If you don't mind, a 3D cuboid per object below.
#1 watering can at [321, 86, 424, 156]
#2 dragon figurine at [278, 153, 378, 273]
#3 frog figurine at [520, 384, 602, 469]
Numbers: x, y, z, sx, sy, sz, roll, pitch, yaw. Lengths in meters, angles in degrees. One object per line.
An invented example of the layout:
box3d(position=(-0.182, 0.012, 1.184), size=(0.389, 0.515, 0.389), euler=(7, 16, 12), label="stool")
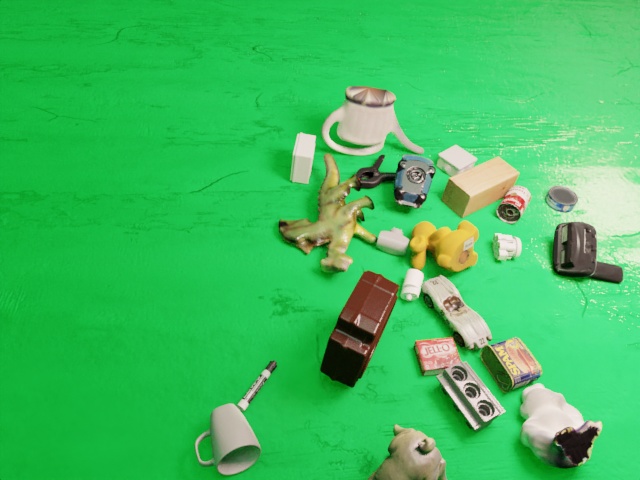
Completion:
box3d(position=(0.177, -0.357, 1.577), size=(0.348, 0.219, 0.106), euler=(1, 39, -13), label="watering can")
box3d(position=(0.004, -0.069, 1.364), size=(0.244, 0.119, 0.419), euler=(-19, 49, -13), label="dragon figurine")
box3d(position=(0.448, 0.362, 1.011), size=(0.138, 0.121, 0.160), euler=(-22, 16, -15), label="frog figurine")
